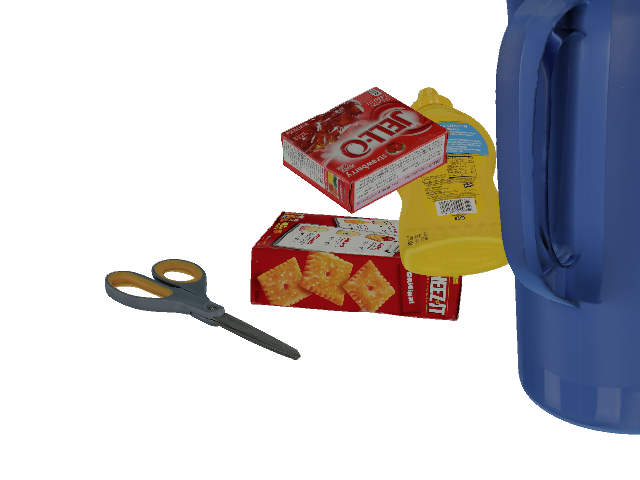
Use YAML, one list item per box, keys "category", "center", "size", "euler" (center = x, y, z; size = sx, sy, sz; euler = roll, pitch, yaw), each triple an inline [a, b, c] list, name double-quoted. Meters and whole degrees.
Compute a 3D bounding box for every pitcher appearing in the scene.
- category: "pitcher"
  center: [0.151, -0.025, 0.543]
  size: [0.149, 0.243, 0.145]
  euler: [-3, 21, -1]

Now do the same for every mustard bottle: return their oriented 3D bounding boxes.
- category: "mustard bottle"
  center: [0.107, -0.061, 0.934]
  size: [0.096, 0.191, 0.058]
  euler: [-6, -36, 0]

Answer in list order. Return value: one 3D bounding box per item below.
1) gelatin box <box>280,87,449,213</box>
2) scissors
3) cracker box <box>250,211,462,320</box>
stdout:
- category: "gelatin box"
  center: [0.030, -0.063, 0.713]
  size: [0.089, 0.030, 0.073]
  euler: [-29, 47, -27]
- category: "scissors"
  center: [-0.088, 0.053, 0.901]
  size: [0.202, 0.016, 0.096]
  euler: [14, 26, 22]
- category: "cracker box"
  center: [0.045, 0.026, 1.143]
  size: [0.214, 0.072, 0.164]
  euler: [5, 15, 8]
